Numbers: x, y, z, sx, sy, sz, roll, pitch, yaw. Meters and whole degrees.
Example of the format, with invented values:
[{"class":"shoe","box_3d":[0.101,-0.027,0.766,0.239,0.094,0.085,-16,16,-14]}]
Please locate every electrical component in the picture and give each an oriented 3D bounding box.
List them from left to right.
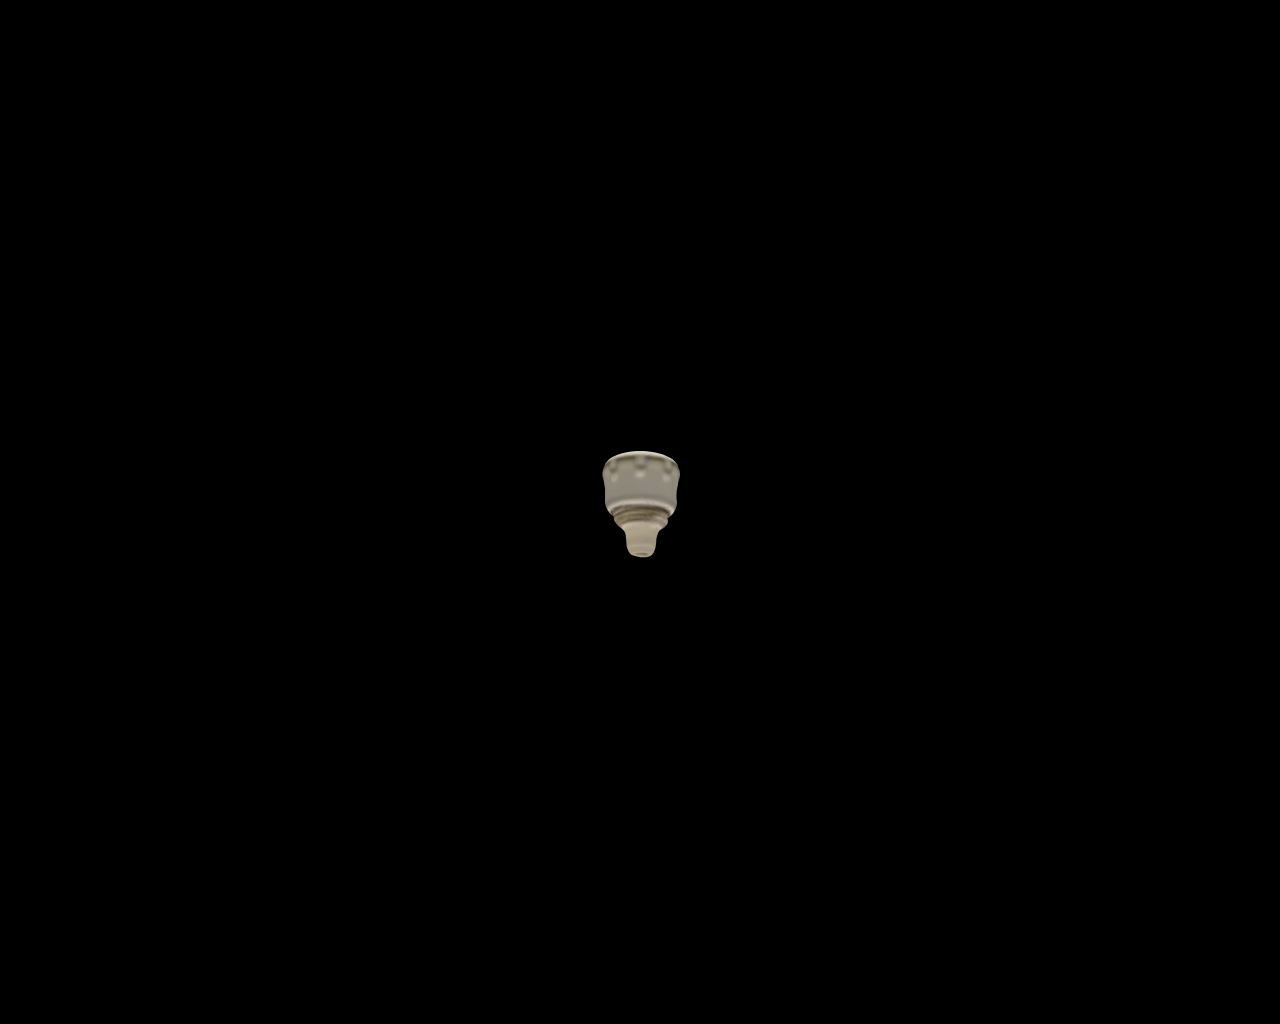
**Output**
[{"class":"electrical component","box_3d":[0.001,-0.003,0.650,0.048,0.062,0.048,0,-18,0]}]
